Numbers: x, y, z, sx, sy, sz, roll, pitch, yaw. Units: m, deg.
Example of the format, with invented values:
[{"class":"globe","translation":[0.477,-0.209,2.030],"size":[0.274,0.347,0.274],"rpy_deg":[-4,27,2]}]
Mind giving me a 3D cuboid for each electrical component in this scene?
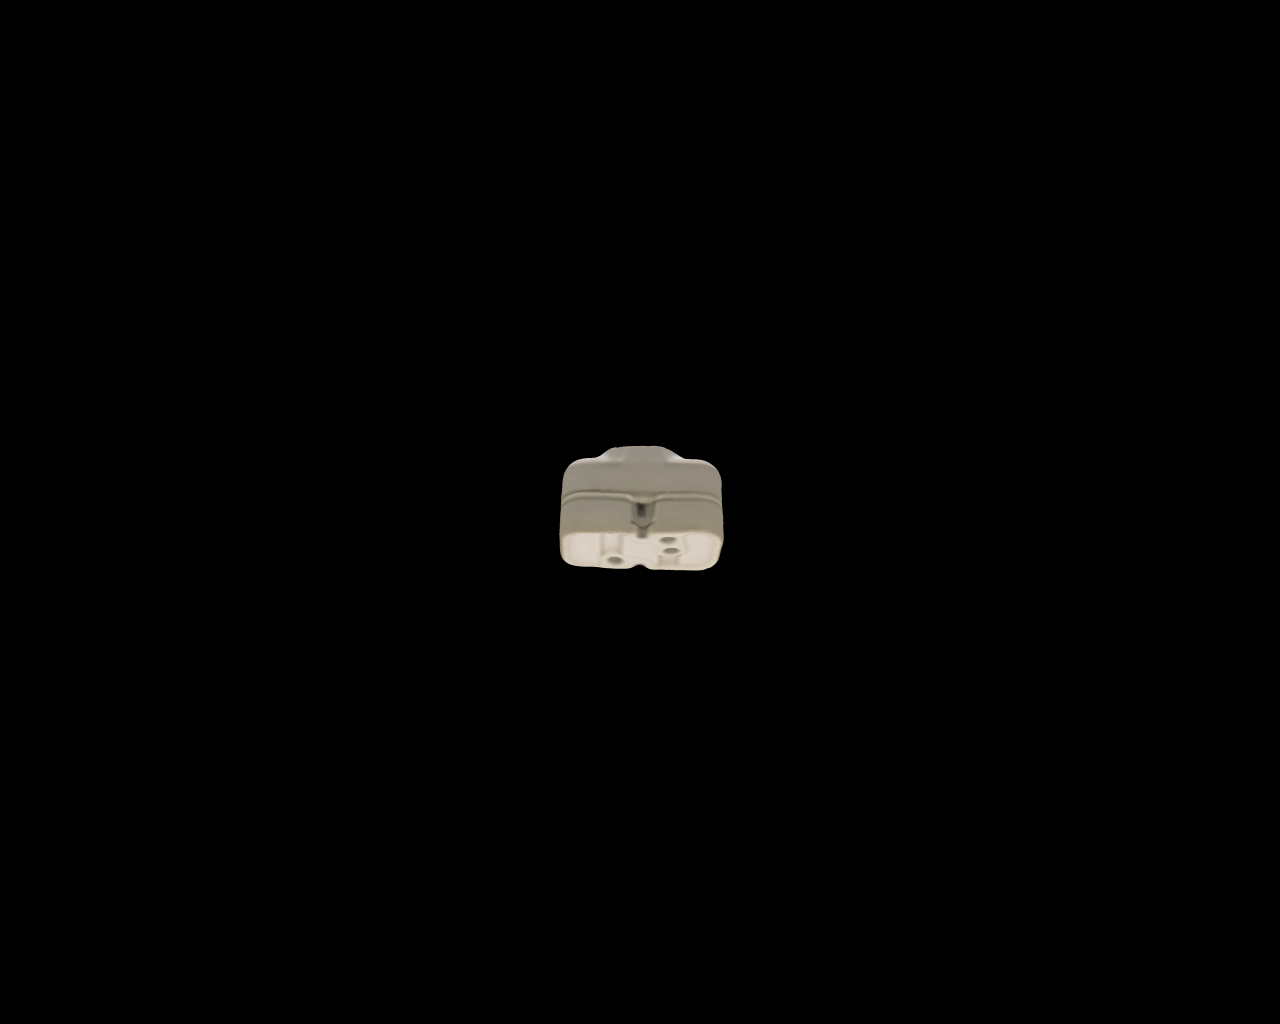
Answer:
[{"class":"electrical component","translation":[0.001,-0.003,0.650],"size":[0.095,0.059,0.053],"rpy_deg":[1,-28,-2]}]
